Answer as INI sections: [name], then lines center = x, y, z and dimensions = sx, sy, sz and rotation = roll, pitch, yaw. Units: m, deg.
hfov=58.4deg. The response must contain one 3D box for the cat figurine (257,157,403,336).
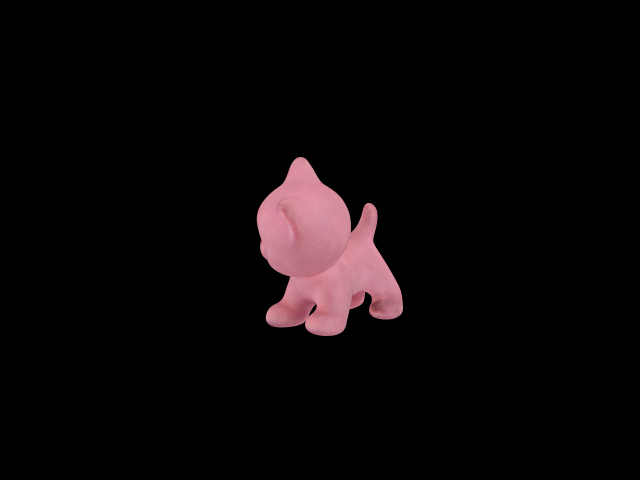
[cat figurine]
center = 0.004, 0.001, 0.400
dimensions = 0.067, 0.118, 0.128
rotation = 5, 8, 40
